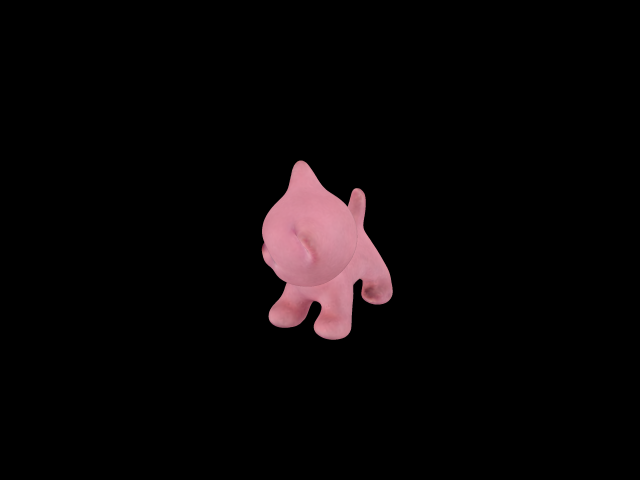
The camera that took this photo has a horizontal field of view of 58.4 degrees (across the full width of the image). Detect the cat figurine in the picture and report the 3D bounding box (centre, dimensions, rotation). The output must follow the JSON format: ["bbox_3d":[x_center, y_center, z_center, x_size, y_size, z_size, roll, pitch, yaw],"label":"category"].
[{"bbox_3d":[0.004,0.001,0.400,0.067,0.118,0.128,11,23,27],"label":"cat figurine"}]
